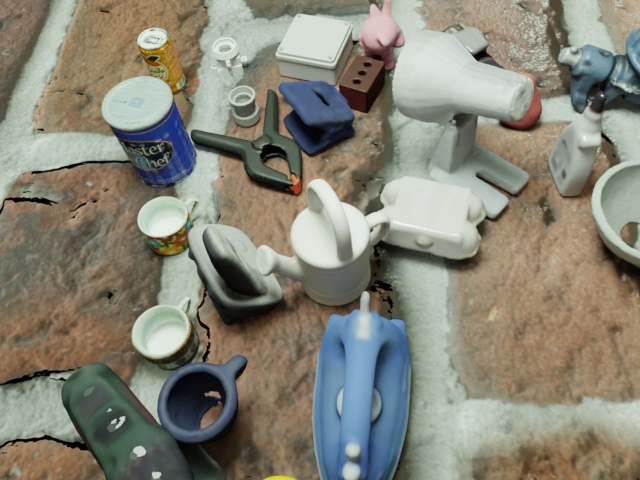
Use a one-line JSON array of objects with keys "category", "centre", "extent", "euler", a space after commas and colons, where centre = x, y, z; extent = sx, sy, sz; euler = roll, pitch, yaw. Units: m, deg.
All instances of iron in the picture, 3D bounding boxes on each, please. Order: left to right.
[{"category": "iron", "centre": [0.044, 0.191, 0.639], "extent": [0.118, 0.141, 0.258], "euler": [3, 59, 7]}]

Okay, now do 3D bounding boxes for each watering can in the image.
[{"category": "watering can", "centre": [0.008, 0.004, 0.724], "extent": [0.100, 0.194, 0.173], "euler": [38, 69, 24]}]

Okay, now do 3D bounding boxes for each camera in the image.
[{"category": "camera", "centre": [0.235, -0.272, 0.926], "extent": [0.143, 0.101, 0.136], "euler": [-32, 62, -14]}]

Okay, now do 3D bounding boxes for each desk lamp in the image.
[{"category": "desk lamp", "centre": [0.204, -0.168, 0.800], "extent": [0.202, 0.214, 0.118], "euler": [35, 68, 23]}]

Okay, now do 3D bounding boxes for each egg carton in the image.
[{"category": "egg carton", "centre": [0.153, -0.029, 0.805], "extent": [0.150, 0.069, 0.107], "euler": [12, 61, 12]}]

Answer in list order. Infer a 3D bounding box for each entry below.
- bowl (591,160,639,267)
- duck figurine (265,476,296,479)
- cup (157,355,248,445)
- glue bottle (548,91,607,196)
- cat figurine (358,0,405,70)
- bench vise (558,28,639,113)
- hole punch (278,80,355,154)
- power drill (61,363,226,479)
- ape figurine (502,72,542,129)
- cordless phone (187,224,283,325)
[{"category": "bowl", "centre": [0.444, -0.024, 0.774], "extent": [0.167, 0.075, 0.167], "euler": [-2, 59, 4]}, {"category": "duck figurine", "centre": [-0.048, 0.292, 0.619], "extent": [0.104, 0.086, 0.077], "euler": [2, 59, 6]}, {"category": "cup", "centre": [-0.126, 0.192, 0.680], "extent": [0.091, 0.095, 0.118], "euler": [36, 68, 23]}, {"category": "glue bottle", "centre": [0.362, -0.138, 0.792], "extent": [0.037, 0.173, 0.078], "euler": [-5, 59, 2]}, {"category": "cat figurine", "centre": [0.104, -0.358, 0.979], "extent": [0.067, 0.118, 0.128], "euler": [12, 61, 12]}, {"category": "bench vise", "centre": [0.472, -0.273, 0.836], "extent": [0.207, 0.220, 0.121], "euler": [-9, 59, 0]}, {"category": "hole punch", "centre": [-0.004, -0.211, 0.915], "extent": [0.101, 0.091, 0.108], "euler": [-29, 61, -12]}, {"category": "power drill", "centre": [-0.168, 0.231, 0.594], "extent": [0.229, 0.209, 0.076], "euler": [37, 69, 24]}, {"category": "ape figurine", "centre": [0.314, -0.224, 0.895], "extent": [0.078, 0.092, 0.076], "euler": [-29, 61, -12]}, {"category": "cordless phone", "centre": [-0.121, 0.015, 0.734], "extent": [0.094, 0.185, 0.147], "euler": [-31, 61, -13]}]
